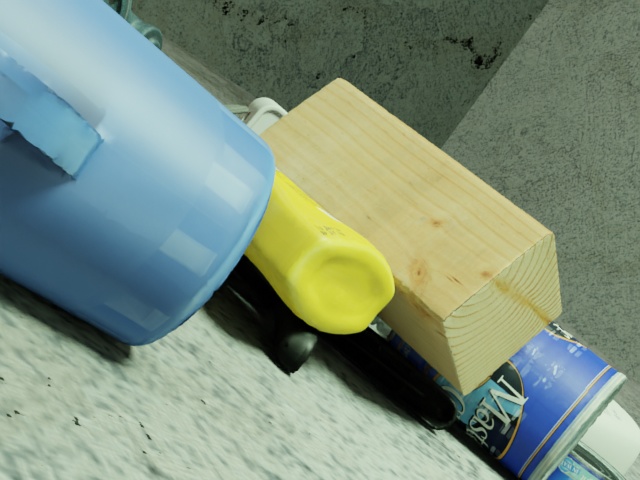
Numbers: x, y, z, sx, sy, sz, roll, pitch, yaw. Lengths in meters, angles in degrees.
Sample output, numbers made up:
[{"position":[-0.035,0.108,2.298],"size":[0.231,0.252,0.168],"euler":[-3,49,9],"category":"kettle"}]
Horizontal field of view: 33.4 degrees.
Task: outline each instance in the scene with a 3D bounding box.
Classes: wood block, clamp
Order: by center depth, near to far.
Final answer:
[{"position":[0.052,-0.009,0.707],"size":[0.206,0.090,0.091],"euler":[42,-17,37],"category":"wood block"},{"position":[-0.001,0.047,0.718],"size":[0.164,0.036,0.210],"euler":[32,11,-38],"category":"clamp"}]

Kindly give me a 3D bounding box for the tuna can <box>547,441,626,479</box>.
[{"position":[0.195,0.177,0.815],"size":[0.086,0.034,0.086],"euler":[35,7,-5],"category":"tuna can"}]

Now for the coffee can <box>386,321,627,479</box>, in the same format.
[{"position":[0.128,0.092,0.755],"size":[0.140,0.103,0.102],"euler":[40,8,19],"category":"coffee can"}]

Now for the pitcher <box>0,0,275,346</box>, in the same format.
[{"position":[-0.136,-0.061,0.418],"size":[0.242,0.145,0.149],"euler":[37,37,-20],"category":"pitcher"}]

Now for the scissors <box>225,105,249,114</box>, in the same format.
[{"position":[-0.150,-0.102,0.797],"size":[0.096,0.016,0.201],"euler":[26,25,27],"category":"scissors"}]

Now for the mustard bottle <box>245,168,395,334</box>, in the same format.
[{"position":[-0.041,-0.023,0.650],"size":[0.192,0.058,0.096],"euler":[43,5,37],"category":"mustard bottle"}]

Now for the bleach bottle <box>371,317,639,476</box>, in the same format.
[{"position":[0.147,0.115,0.891],"size":[0.250,0.068,0.102],"euler":[31,7,-17],"category":"bleach bottle"}]
